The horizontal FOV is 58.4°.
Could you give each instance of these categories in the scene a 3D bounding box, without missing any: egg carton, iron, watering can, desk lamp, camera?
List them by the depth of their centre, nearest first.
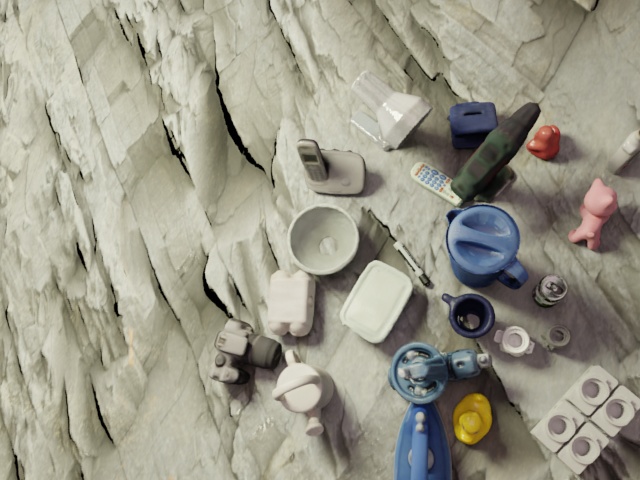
[{"bbox_3d":[0.198,0.423,1.128,0.118,0.142,0.258,-2,76,13],"label":"iron"},{"bbox_3d":[-0.034,0.312,1.181,0.101,0.194,0.172,-45,71,-1],"label":"watering can"},{"bbox_3d":[-0.164,0.257,1.273,0.136,0.101,0.143,13,79,16],"label":"camera"},{"bbox_3d":[0.150,-0.280,1.281,0.203,0.214,0.118,42,88,19],"label":"desk lamp"},{"bbox_3d":[-0.064,0.142,1.297,0.107,0.069,0.150,-1,76,13],"label":"egg carton"}]

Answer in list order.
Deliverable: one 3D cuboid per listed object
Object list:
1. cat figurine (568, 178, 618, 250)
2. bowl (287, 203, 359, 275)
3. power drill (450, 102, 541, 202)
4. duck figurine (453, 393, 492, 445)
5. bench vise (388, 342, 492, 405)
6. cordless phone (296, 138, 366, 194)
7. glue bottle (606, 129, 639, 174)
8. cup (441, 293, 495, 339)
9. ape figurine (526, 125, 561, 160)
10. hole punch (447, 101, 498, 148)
[{"bbox_3d":[0.570,-0.055,1.180,0.067,0.118,0.128,19,81,17],"label":"cat figurine"},{"bbox_3d":[0.012,0.005,1.312,0.167,0.075,0.167,-3,75,12],"label":"bowl"},{"bbox_3d":[0.367,-0.165,1.205,0.075,0.209,0.230,42,88,19],"label":"power drill"},{"bbox_3d":[0.306,0.360,1.149,0.077,0.086,0.105,19,81,17],"label":"duck figurine"},{"bbox_3d":[0.225,0.243,1.127,0.207,0.220,0.121,-30,71,4],"label":"bench vise"},{"bbox_3d":[0.025,-0.173,1.296,0.147,0.185,0.094,2,76,13],"label":"cordless phone"},{"bbox_3d":[0.640,-0.194,1.170,0.078,0.173,0.037,-44,71,-1],"label":"glue bottle"},{"bbox_3d":[0.304,0.156,1.197,0.117,0.095,0.092,35,86,18],"label":"cup"},{"bbox_3d":[0.492,-0.221,1.253,0.077,0.092,0.076,-17,73,8],"label":"ape figurine"},{"bbox_3d":[0.345,-0.270,1.299,0.108,0.091,0.101,-4,75,12],"label":"hole punch"}]
